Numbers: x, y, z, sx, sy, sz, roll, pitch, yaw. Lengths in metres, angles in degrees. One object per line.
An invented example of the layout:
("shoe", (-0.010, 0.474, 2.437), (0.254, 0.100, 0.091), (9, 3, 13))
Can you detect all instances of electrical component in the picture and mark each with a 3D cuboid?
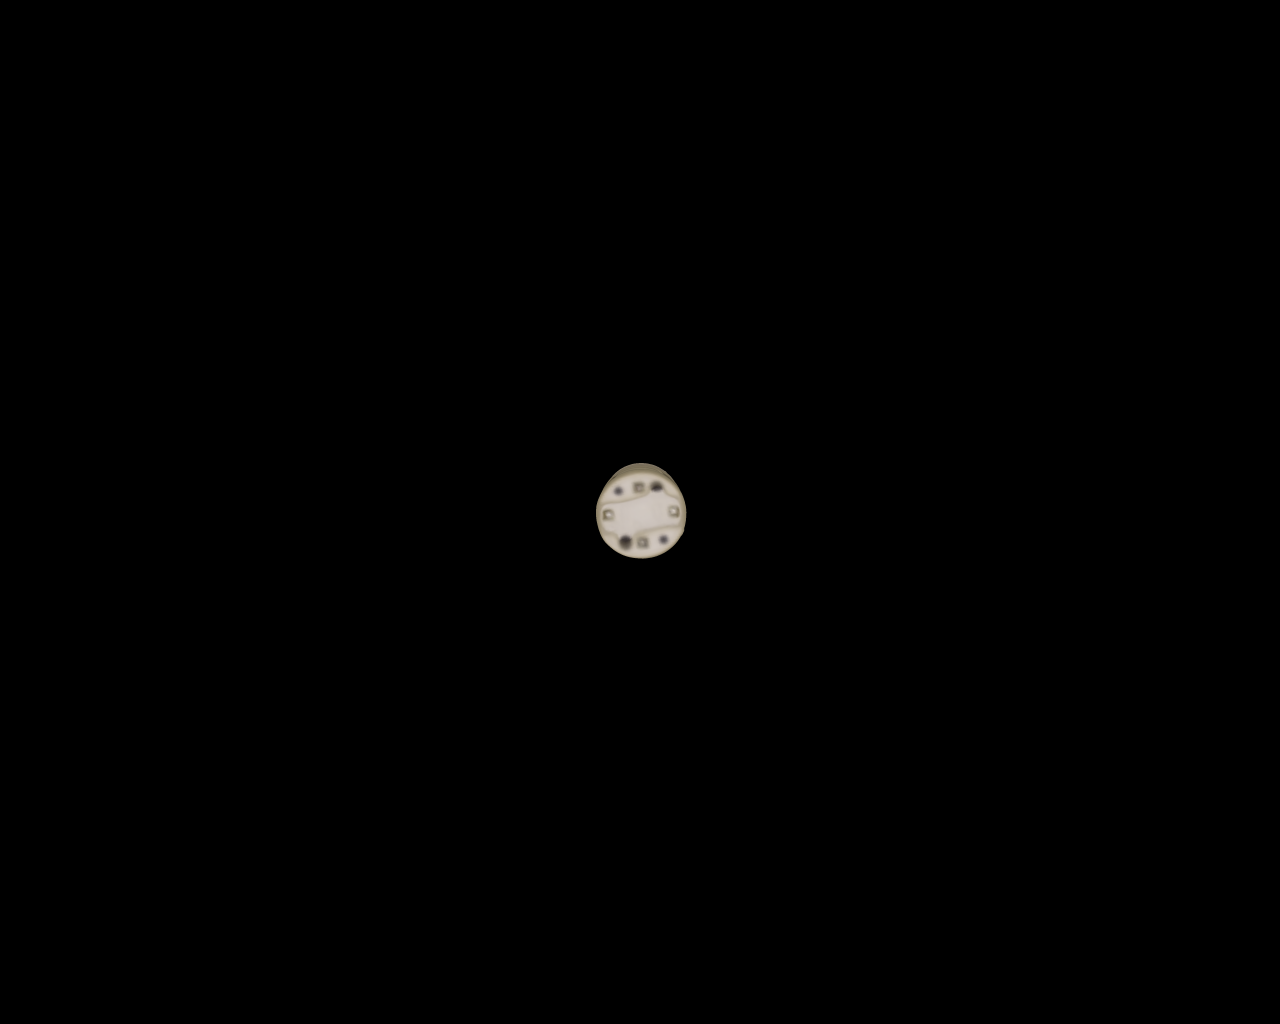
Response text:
("electrical component", (0.001, -0.003, 0.650), (0.055, 0.055, 0.047), (0, 12, 0))
